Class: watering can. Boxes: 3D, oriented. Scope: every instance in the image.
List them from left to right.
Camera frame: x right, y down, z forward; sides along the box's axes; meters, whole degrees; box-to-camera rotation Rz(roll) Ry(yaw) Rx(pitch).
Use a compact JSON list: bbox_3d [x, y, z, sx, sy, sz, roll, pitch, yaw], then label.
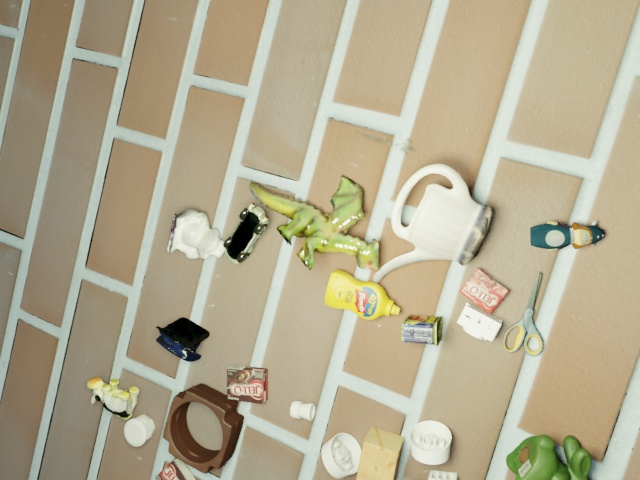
[{"bbox_3d":[0.269,-0.008,1.234,0.225,0.105,0.342,25,114,14],"label":"watering can"}]

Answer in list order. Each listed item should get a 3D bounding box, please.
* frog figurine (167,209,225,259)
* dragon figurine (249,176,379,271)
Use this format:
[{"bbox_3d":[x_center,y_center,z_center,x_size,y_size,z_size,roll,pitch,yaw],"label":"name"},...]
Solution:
[{"bbox_3d":[-0.342,-0.012,1.459,0.159,0.122,0.138,12,87,-17],"label":"frog figurine"},{"bbox_3d":[0.004,-0.067,1.338,0.243,0.120,0.415,-36,70,-2],"label":"dragon figurine"}]
